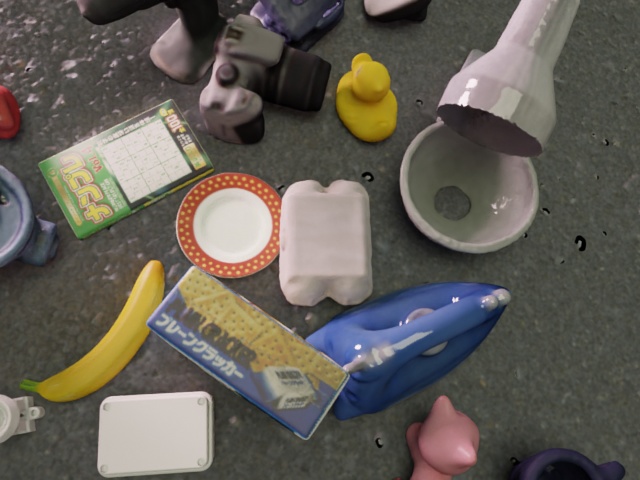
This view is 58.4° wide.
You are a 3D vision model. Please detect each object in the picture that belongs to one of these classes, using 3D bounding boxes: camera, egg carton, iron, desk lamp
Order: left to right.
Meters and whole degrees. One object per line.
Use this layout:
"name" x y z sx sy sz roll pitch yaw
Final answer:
"camera" -0.061 -0.192 0.690 0.137 0.101 0.143 15 74 -2
"egg carton" 0.006 0.002 0.663 0.107 0.069 0.150 0 75 -6
"iron" 0.119 0.095 0.613 0.258 0.141 0.118 -24 79 -11
"desk lamp" 0.208 -0.177 0.656 0.118 0.213 0.203 26 74 2

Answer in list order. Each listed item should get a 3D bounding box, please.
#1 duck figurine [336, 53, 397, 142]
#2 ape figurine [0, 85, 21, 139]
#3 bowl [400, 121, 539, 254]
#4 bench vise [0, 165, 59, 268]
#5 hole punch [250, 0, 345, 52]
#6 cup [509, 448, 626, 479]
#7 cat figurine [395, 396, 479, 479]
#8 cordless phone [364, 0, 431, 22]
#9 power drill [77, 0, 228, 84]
"duck figurine" 0.063 -0.180 0.708 0.077 0.086 0.104 -18 78 -10
"ape figurine" -0.386 -0.152 0.650 0.078 0.092 0.076 30 74 3
"bowl" 0.170 -0.057 0.693 0.167 0.074 0.167 2 75 -5
"bench vise" -0.388 -0.025 0.551 0.207 0.219 0.121 -5 76 -7
"hole punch" -0.024 -0.312 0.730 0.101 0.091 0.109 42 75 6
"cup" 0.252 0.260 0.608 0.118 0.095 0.091 -21 78 -11
"cat figurine" 0.125 0.230 0.590 0.067 0.117 0.128 18 74 -1
"cordless phone" 0.113 -0.377 0.713 0.094 0.185 0.147 1 75 -5
"power drill" -0.160 -0.273 0.645 0.075 0.208 0.230 34 75 4
